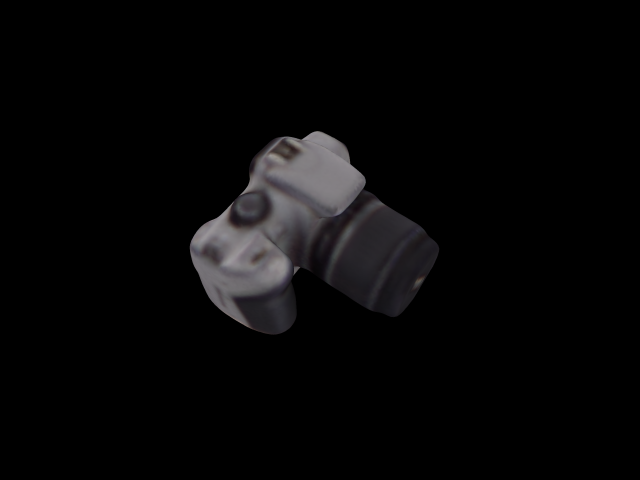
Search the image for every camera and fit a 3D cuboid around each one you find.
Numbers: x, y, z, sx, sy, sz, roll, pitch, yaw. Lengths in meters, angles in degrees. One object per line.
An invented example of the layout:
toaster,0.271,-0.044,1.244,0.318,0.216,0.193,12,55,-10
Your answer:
camera,0.004,0.001,0.400,0.136,0.101,0.143,32,64,18
